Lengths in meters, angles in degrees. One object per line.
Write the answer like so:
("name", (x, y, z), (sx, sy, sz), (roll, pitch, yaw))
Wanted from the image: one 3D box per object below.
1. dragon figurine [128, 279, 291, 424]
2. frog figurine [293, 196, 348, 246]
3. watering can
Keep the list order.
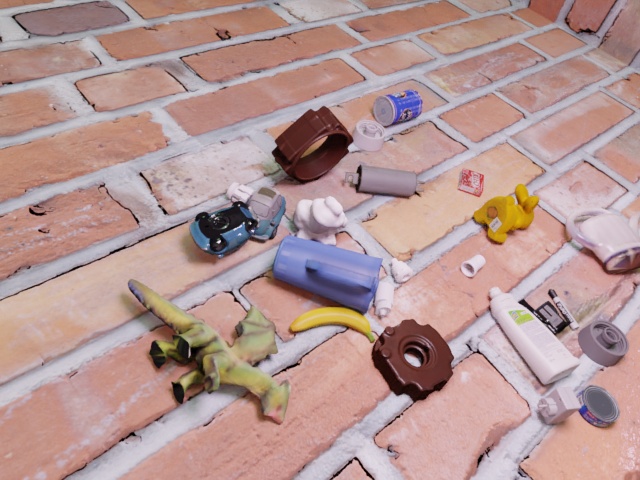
("dragon figurine", (-0.203, 0.202, 1.059), (0.244, 0.120, 0.416), (-10, 52, -45))
("frog figurine", (0.004, -0.065, 1.298), (0.137, 0.155, 0.125), (23, 45, 5))
("watering can", (0.898, -0.011, 1.536), (0.348, 0.101, 0.229), (-4, 51, -20))
